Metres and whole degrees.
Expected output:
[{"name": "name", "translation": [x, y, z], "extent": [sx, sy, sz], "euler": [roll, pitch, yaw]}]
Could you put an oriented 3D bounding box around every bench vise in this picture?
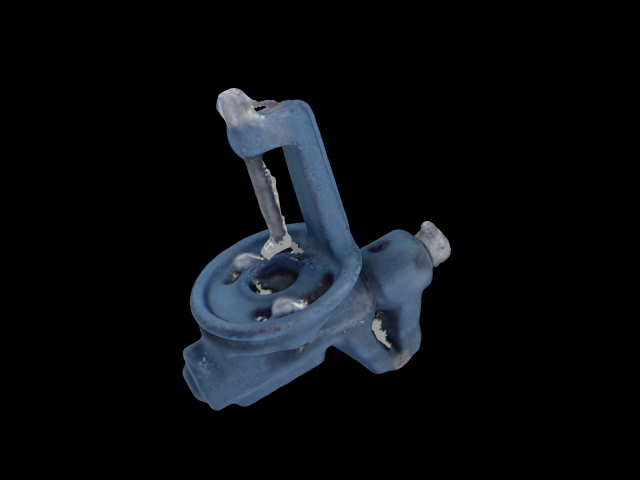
[{"name": "bench vise", "translation": [-0.005, -0.002, 0.408], "extent": [0.121, 0.220, 0.208], "euler": [23, 33, 40]}]
